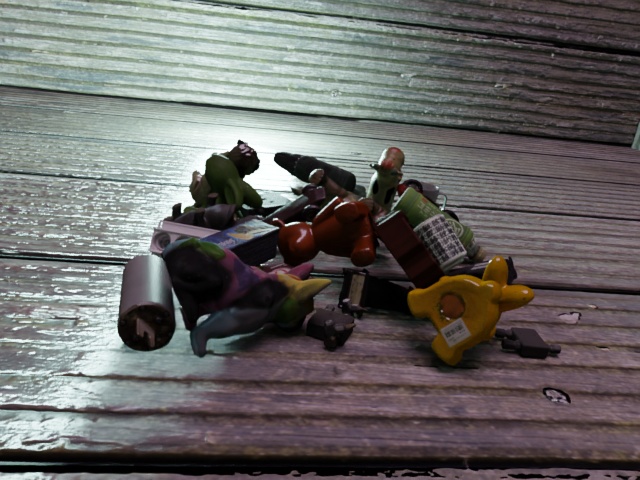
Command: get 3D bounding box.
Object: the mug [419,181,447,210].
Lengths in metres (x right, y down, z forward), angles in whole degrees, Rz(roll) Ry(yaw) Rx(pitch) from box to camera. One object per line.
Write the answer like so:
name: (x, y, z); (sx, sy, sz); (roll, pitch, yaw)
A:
mug: (0.260, -0.087, 1.354); (0.109, 0.107, 0.081); (6, 22, -12)

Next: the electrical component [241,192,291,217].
electrical component: (-0.131, -0.070, 1.263); (0.134, 0.058, 0.115); (-12, 25, -41)

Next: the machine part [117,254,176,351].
machine part: (-0.254, 0.087, 0.790); (0.079, 0.079, 0.243); (0, 21, -18)

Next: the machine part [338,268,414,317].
machine part: (0.098, 0.092, 0.901); (0.139, 0.084, 0.039); (10, -12, -16)

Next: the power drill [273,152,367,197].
power drill: (0.015, -0.154, 1.370); (0.232, 0.086, 0.207); (23, -9, 36)

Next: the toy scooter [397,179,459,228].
toy scooter: (0.229, -0.050, 1.243); (0.135, 0.075, 0.184); (-36, 78, -32)

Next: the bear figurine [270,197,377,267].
bear figurine: (-0.001, -0.003, 0.961); (0.196, 0.120, 0.132); (-15, 12, 15)

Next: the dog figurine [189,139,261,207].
dog figurine: (-0.225, -0.139, 1.233); (0.121, 0.172, 0.191); (27, -11, -19)

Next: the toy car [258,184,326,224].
toy car: (-0.067, -0.039, 1.074); (0.202, 0.053, 0.089); (-30, 33, 18)

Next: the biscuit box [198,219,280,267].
biscuit box: (-0.151, 0.021, 0.911); (0.059, 0.062, 0.202); (21, 25, 24)

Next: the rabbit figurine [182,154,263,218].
rabbit figurine: (-0.210, -0.091, 1.134); (0.159, 0.170, 0.121); (20, 25, 33)

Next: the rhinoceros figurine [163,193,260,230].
rhinoceros figurine: (-0.212, -0.026, 1.048); (0.190, 0.111, 0.073); (-6, 31, 12)

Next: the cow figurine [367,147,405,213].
cow figurine: (0.157, -0.138, 1.332); (0.086, 0.194, 0.127); (21, 25, 11)

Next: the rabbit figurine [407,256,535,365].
rabbit figurine: (0.232, 0.097, 0.819); (0.122, 0.162, 0.173); (53, 15, 28)

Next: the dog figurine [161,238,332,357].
dog figurine: (-0.099, 0.063, 0.776); (0.219, 0.191, 0.109); (-19, 23, -19)

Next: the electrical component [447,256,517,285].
electrical component: (0.308, 0.071, 1.028); (0.119, 0.047, 0.075); (-16, 5, 31)

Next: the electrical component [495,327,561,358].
electrical component: (0.328, 0.160, 0.849); (0.094, 0.021, 0.063); (5, 20, -2)

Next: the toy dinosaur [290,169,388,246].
toy dinosaur: (0.047, -0.063, 1.168); (0.472, 0.105, 0.198); (34, 5, 41)

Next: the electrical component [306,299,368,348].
electrical component: (0.025, 0.124, 0.820); (0.078, 0.045, 0.102); (18, 24, 23)

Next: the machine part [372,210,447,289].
machine part: (0.160, 0.031, 0.907); (0.056, 0.179, 0.179); (-35, 22, 6)
